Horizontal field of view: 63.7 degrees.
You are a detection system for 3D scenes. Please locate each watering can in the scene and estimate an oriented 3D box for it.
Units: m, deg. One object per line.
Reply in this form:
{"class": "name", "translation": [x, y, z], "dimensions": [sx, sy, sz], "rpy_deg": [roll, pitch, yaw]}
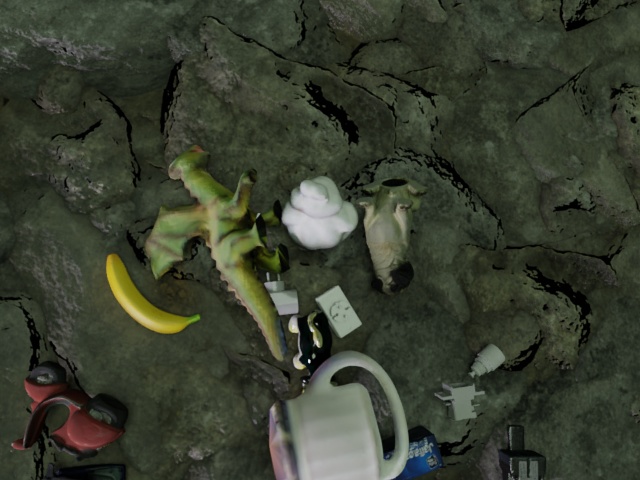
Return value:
{"class": "watering can", "translation": [0.040, 0.359, 0.819], "dimensions": [0.225, 0.103, 0.350], "rpy_deg": [-10, 81, -8]}

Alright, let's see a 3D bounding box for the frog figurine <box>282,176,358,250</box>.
{"class": "frog figurine", "translation": [0.003, -0.046, 0.914], "dimensions": [0.137, 0.158, 0.124], "rpy_deg": [12, 81, -6]}

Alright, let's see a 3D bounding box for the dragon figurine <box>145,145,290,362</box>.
{"class": "dragon figurine", "translation": [-0.190, 0.015, 0.911], "dimensions": [0.242, 0.121, 0.415], "rpy_deg": [-10, 76, 13]}
